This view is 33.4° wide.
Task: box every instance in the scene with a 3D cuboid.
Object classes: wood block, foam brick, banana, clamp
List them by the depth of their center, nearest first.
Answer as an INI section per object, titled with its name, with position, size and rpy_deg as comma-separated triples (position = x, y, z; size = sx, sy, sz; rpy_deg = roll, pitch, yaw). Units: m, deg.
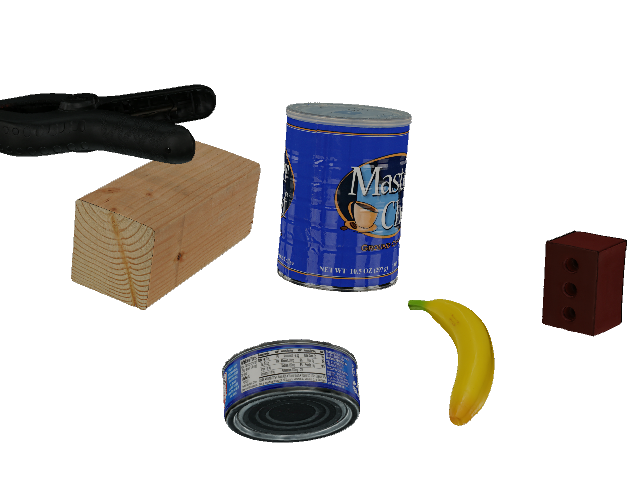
[clamp]
position = -0.153, -0.083, 0.728
size = 0.171, 0.039, 0.120
rpy_deg = 5, 18, 10
[foam brick]
position = 0.228, 0.036, 0.922
size = 0.053, 0.078, 0.051
rpy_deg = 12, 21, 41
[wood block]
position = -0.152, -0.022, 1.084
size = 0.090, 0.091, 0.205
rpy_deg = 20, 28, 18
[banana]
position = 0.147, 0.117, 1.112
size = 0.069, 0.037, 0.198
rpy_deg = -24, 32, 6

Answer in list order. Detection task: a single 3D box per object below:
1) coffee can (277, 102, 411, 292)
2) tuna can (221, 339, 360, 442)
[coffee can]
position = 0.019, -0.039, 0.886
size = 0.103, 0.140, 0.103
rpy_deg = 4, 13, -1
[tuna can]
position = -0.018, 0.095, 0.663
size = 0.086, 0.034, 0.086
rpy_deg = -3, -32, -2
